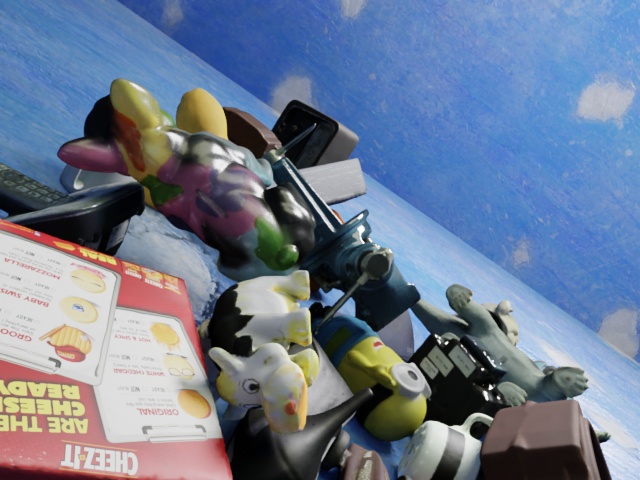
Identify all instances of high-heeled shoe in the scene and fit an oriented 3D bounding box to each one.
[{"bbox_3d":[-0.039,0.158,0.476,0.086,0.145,0.249,58,-15,-2],"label":"high-heeled shoe"}]

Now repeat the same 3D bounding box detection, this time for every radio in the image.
[{"bbox_3d":[-0.050,-0.117,0.926,0.131,0.229,0.073,41,11,33],"label":"radio"}]

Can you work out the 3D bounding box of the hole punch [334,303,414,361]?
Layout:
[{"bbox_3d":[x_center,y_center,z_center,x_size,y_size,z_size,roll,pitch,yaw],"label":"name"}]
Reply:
[{"bbox_3d":[0.078,0.119,0.755,0.142,0.092,0.116,26,21,-44],"label":"hole punch"}]

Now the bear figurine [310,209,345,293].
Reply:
[{"bbox_3d":[-0.031,0.012,0.796,0.195,0.120,0.132,14,22,-42],"label":"bear figurine"}]

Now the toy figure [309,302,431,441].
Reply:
[{"bbox_3d":[0.047,0.147,0.615,0.082,0.089,0.180,-9,34,-45],"label":"toy figure"}]

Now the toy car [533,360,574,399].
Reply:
[{"bbox_3d":[0.365,0.282,0.858,0.102,0.109,0.162,46,14,-39],"label":"toy car"}]

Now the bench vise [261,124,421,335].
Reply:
[{"bbox_3d":[0.008,-0.008,0.626,0.240,0.129,0.223,55,2,0],"label":"bench vise"}]

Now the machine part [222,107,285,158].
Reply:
[{"bbox_3d":[-0.146,-0.119,0.842,0.179,0.179,0.056,38,16,8],"label":"machine part"}]

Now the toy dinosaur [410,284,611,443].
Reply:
[{"bbox_3d":[0.253,0.190,0.772,0.405,0.131,0.192,51,-8,41],"label":"toy dinosaur"}]

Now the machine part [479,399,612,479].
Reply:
[{"bbox_3d":[0.213,0.251,0.458,0.201,0.087,0.201,1,73,-63],"label":"machine part"}]

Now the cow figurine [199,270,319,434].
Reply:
[{"bbox_3d":[-0.051,0.081,0.413,0.098,0.068,0.167,-3,19,0],"label":"cow figurine"}]

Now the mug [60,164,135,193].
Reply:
[{"bbox_3d":[-0.259,-0.101,0.648,0.081,0.107,0.109,36,13,8],"label":"mug"}]

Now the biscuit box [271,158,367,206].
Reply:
[{"bbox_3d":[-0.019,-0.074,0.809,0.202,0.059,0.062,-17,91,-40],"label":"biscuit box"}]

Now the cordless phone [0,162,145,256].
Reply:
[{"bbox_3d":[-0.275,-0.048,0.508,0.184,0.088,0.147,30,16,-5],"label":"cordless phone"}]

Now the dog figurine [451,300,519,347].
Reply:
[{"bbox_3d":[0.298,0.168,0.935,0.190,0.172,0.121,-1,50,-55],"label":"dog figurine"}]

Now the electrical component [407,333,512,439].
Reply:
[{"bbox_3d":[0.155,0.180,0.639,0.058,0.134,0.115,21,23,-40],"label":"electrical component"}]

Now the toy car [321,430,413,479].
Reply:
[{"bbox_3d":[0.033,0.219,0.418,0.089,0.053,0.202,33,16,4],"label":"toy car"}]

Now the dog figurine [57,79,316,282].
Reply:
[{"bbox_3d":[-0.119,-0.052,0.500,0.192,0.108,0.219,48,11,35],"label":"dog figurine"}]

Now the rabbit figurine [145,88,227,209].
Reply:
[{"bbox_3d":[-0.185,-0.121,0.750,0.162,0.173,0.122,33,10,5],"label":"rabbit figurine"}]
